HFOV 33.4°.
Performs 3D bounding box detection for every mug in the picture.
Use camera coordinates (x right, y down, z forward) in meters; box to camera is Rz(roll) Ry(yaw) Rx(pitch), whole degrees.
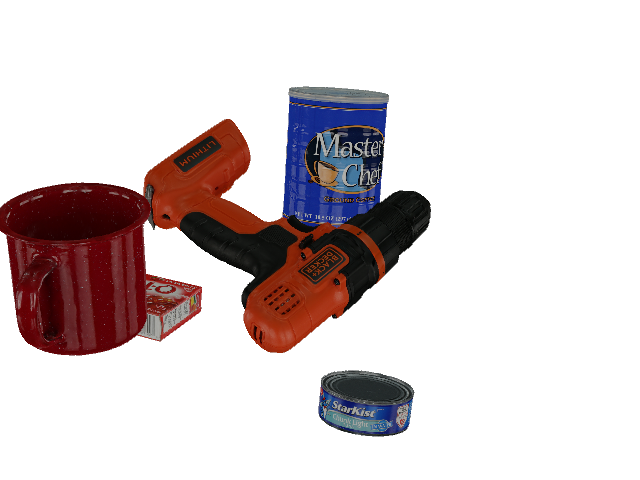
[{"bbox_3d":[-0.153,0.023,0.656,0.093,0.081,0.117,5,25,9],"label":"mug"}]

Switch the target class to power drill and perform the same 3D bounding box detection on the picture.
[{"bbox_3d":[-0.031,-0.019,0.833,0.188,0.057,0.184,36,56,26],"label":"power drill"}]

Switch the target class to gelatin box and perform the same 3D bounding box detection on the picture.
[{"bbox_3d":[-0.166,0.058,0.991,0.089,0.030,0.073,12,23,22],"label":"gelatin box"}]

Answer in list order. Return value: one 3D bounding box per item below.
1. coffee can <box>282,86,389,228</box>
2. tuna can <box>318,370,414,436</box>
[{"bbox_3d":[0.015,-0.084,1.103,0.103,0.140,0.103,4,12,-1],"label":"coffee can"},{"bbox_3d":[0.041,0.148,0.973,0.086,0.034,0.086,6,11,-1],"label":"tuna can"}]
